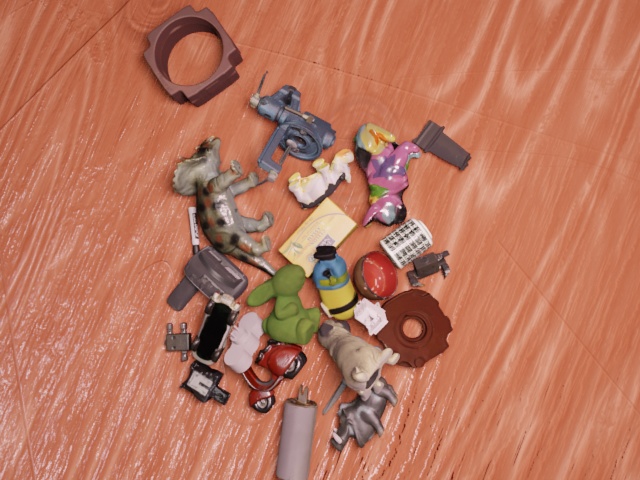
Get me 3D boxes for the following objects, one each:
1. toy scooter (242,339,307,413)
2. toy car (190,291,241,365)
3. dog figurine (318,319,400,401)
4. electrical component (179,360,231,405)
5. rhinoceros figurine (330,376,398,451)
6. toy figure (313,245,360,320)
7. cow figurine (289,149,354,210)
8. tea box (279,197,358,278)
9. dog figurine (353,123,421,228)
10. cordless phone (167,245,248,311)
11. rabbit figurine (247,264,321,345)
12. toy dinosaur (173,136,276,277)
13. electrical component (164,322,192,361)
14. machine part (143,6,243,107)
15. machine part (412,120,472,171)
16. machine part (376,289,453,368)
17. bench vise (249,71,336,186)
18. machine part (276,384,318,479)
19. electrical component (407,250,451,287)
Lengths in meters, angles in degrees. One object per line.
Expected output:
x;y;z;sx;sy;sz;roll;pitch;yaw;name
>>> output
-0.125;0.296;1.243;0.135;0.075;0.184;39;95;10;toy scooter
-0.241;0.204;1.238;0.073;0.056;0.201;26;115;2;toy car
0.053;0.241;1.156;0.191;0.172;0.121;30;84;25;dog figurine
-0.261;0.340;1.266;0.119;0.047;0.074;25;89;7;electrical component
0.097;0.393;1.208;0.112;0.073;0.190;33;90;6;rhinoceros figurine
0.034;0.099;1.196;0.089;0.082;0.179;10;124;35;toy figure
0.016;-0.139;1.257;0.167;0.068;0.098;-29;118;6;cow figurine
-0.003;-0.004;1.253;0.098;0.068;0.169;41;90;9;tea box
0.132;-0.135;1.231;0.192;0.108;0.219;27;92;7;dog figurine
-0.276;0.120;1.280;0.147;0.089;0.184;42;102;7;cordless phone
-0.075;0.133;1.222;0.159;0.121;0.170;6;104;22;rabbit figurine
-0.221;-0.055;1.264;0.192;0.131;0.404;-17;92;22;toy dinosaur
-0.343;0.246;1.295;0.063;0.021;0.094;-4;86;7;electrical component
-0.307;-0.445;1.314;0.201;0.087;0.201;-35;84;3;machine part
0.291;-0.216;1.252;0.139;0.039;0.084;40;86;9;machine part
0.211;0.199;1.219;0.179;0.056;0.179;-1;84;6;machine part
-0.084;-0.239;1.235;0.223;0.129;0.240;33;62;-15;bench vise
-0.053;0.451;1.220;0.079;0.079;0.243;7;87;7;machine part
0.249;0.068;1.222;0.102;0.078;0.045;-19;60;-1;electrical component
